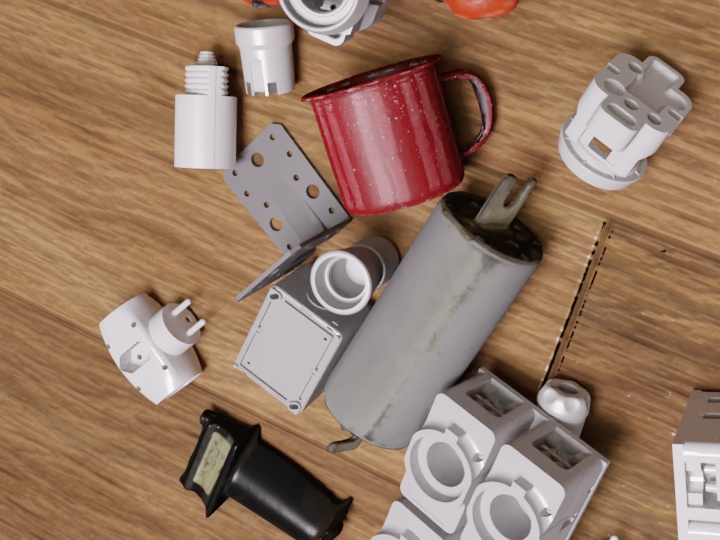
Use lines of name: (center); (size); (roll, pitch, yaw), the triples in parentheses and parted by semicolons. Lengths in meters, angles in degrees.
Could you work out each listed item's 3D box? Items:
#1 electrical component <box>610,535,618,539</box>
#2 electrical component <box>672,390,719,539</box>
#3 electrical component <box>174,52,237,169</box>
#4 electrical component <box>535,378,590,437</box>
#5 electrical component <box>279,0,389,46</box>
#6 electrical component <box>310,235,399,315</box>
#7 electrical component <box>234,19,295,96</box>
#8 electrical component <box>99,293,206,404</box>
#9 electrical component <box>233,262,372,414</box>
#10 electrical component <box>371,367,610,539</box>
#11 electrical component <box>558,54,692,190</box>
electrical component: (0.165, 0.214, 0.729); (0.066, 0.047, 0.076); (29, 115, 15)
electrical component: (0.234, 0.159, 0.657); (0.062, 0.089, 0.150); (-1, 104, 25)
electrical component: (-0.109, -0.113, 0.759); (0.043, 0.043, 0.081); (5, 98, 23)
electrical component: (0.131, 0.105, 0.720); (0.035, 0.035, 0.061); (20, 115, 18)
electrical component: (-0.014, -0.170, 0.632); (0.058, 0.057, 0.078); (26, 117, 11)
electrical component: (0.000, 0.000, 0.731); (0.044, 0.065, 0.044); (8, 109, 23)
electrical component: (-0.063, -0.145, 0.733); (0.040, 0.040, 0.046); (5, 113, 23)
electrical component: (-0.150, 0.051, 0.828); (0.079, 0.043, 0.077); (-38, 88, 28)
electrical component: (-0.041, 0.052, 0.773); (0.062, 0.061, 0.096); (36, 124, 11)
electrical component: (0.075, 0.175, 0.725); (0.105, 0.060, 0.186); (37, 125, 29)
electrical component: (0.153, -0.085, 0.634); (0.058, 0.078, 0.057); (39, 138, 10)
